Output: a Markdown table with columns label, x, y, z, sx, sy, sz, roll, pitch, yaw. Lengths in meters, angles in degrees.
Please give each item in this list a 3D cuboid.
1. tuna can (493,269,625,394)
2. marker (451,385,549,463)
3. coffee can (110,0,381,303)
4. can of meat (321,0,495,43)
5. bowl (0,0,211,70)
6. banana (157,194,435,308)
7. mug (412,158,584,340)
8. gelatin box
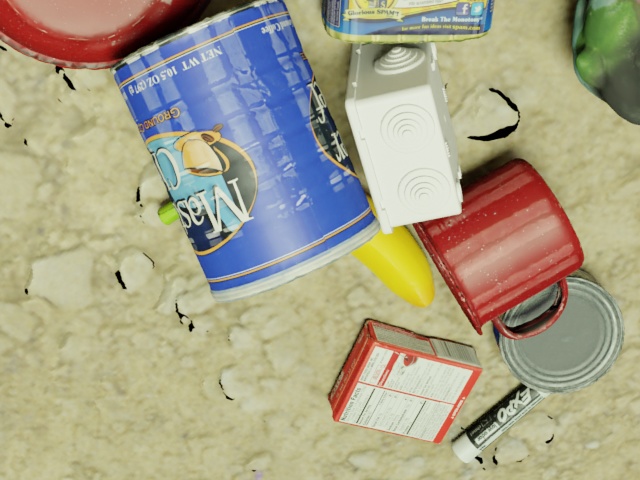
| label | x | y | z | sx | sy | sz | roll | pitch | yaw |
| --- | --- | --- | --- | --- | --- | --- | --- | --- | --- |
| tuna can | 0.164 | 0.061 | 0.740 | 0.086 | 0.034 | 0.086 | 0 | 107 | -1 |
| marker | 0.147 | 0.121 | 0.791 | 0.020 | 0.020 | 0.121 | 38 | 108 | -26 |
| coffee can | -0.040 | -0.050 | 0.590 | 0.103 | 0.103 | 0.140 | -23 | 98 | 4 |
| can of meat | 0.051 | -0.158 | 0.596 | 0.102 | 0.057 | 0.084 | -2 | 121 | -8 |
| bowl | -0.127 | -0.159 | 0.569 | 0.162 | 0.055 | 0.162 | -4 | 120 | -7 |
| banana | 0.000 | -0.012 | 0.685 | 0.197 | 0.037 | 0.070 | 20 | 134 | -17 |
| mug | 0.119 | 0.011 | 0.681 | 0.081 | 0.093 | 0.117 | -30 | 106 | 3 |
| gelatin box | 0.060 | 0.102 | 0.760 | 0.089 | 0.030 | 0.073 | 16 | 117 | -17 |
